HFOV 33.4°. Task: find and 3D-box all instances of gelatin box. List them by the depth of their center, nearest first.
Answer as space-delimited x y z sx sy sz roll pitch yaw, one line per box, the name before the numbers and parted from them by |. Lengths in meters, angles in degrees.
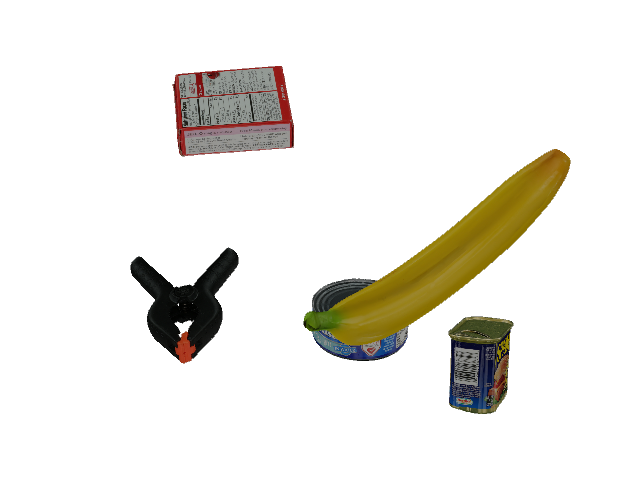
gelatin box | -0.069 -0.101 0.832 0.089 0.030 0.073 -6 44 -6

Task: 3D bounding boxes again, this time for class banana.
banana | 0.079 0.014 0.685 0.197 0.037 0.069 -35 -15 -7

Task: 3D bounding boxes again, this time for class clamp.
clamp | -0.136 0.063 1.149 0.120 0.039 0.171 -16 40 -7

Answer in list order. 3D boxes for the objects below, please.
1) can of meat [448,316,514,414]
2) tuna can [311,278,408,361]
can of meat | 0.175 0.135 1.169 0.057 0.084 0.102 5 9 21
tuna can | 0.035 0.069 0.933 0.086 0.034 0.086 1 28 -1
